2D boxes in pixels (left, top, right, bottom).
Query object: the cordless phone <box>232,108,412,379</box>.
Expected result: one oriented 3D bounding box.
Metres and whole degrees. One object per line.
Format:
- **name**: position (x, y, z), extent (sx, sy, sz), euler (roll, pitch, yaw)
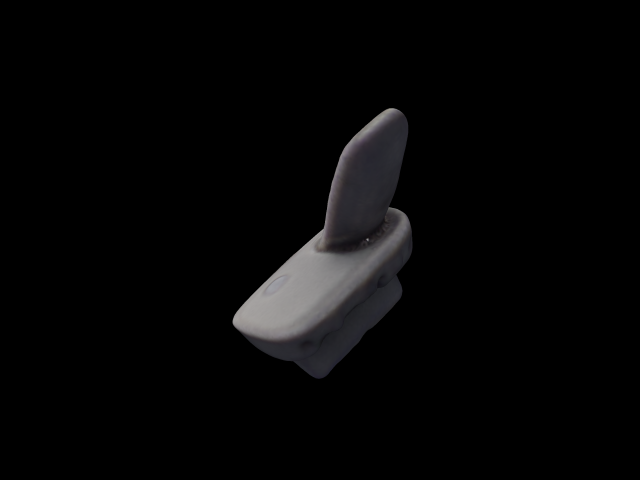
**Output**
- **cordless phone**: position (0.004, 0.001, 0.400), extent (0.094, 0.185, 0.148), euler (33, 61, 21)
